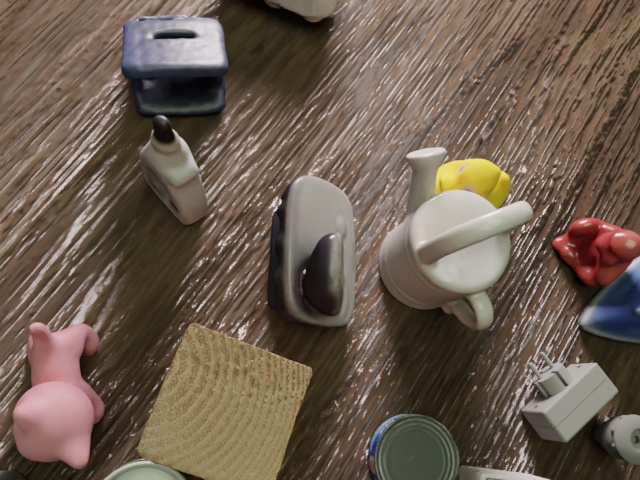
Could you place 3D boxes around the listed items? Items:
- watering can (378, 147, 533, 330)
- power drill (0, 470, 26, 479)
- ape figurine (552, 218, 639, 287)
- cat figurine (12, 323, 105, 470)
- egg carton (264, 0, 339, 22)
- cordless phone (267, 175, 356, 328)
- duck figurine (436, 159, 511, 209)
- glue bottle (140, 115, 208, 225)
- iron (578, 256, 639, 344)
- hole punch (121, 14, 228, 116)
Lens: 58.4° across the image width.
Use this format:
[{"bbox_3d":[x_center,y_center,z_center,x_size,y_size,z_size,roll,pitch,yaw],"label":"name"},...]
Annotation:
[{"bbox_3d":[0.123,-0.002,0.544,0.101,0.194,0.173,-40,86,-17],"label":"watering can"},{"bbox_3d":[-0.282,0.222,0.405,0.230,0.208,0.075,-12,78,-13],"label":"power drill"},{"bbox_3d":[0.314,0.010,0.629,0.076,0.092,0.078,7,75,-8],"label":"ape figurine"},{"bbox_3d":[-0.227,0.131,0.486,0.067,0.117,0.128,-11,78,-12],"label":"cat figurine"},{"bbox_3d":[-0.043,-0.318,0.659,0.150,0.069,0.107,18,73,-5],"label":"egg carton"},{"bbox_3d":[0.005,0.002,0.526,0.094,0.185,0.147,0,76,-10],"label":"cordless phone"},{"bbox_3d":[0.166,-0.060,0.623,0.105,0.086,0.077,-11,78,-13],"label":"duck figurine"},{"bbox_3d":[-0.136,-0.070,0.524,0.037,0.173,0.078,-38,85,-17],"label":"glue bottle"},{"bbox_3d":[0.425,0.050,0.614,0.258,0.141,0.118,-16,79,-14],"label":"iron"},{"bbox_3d":[-0.152,-0.192,0.595,0.109,0.091,0.101,-6,77,-12],"label":"hole punch"}]
